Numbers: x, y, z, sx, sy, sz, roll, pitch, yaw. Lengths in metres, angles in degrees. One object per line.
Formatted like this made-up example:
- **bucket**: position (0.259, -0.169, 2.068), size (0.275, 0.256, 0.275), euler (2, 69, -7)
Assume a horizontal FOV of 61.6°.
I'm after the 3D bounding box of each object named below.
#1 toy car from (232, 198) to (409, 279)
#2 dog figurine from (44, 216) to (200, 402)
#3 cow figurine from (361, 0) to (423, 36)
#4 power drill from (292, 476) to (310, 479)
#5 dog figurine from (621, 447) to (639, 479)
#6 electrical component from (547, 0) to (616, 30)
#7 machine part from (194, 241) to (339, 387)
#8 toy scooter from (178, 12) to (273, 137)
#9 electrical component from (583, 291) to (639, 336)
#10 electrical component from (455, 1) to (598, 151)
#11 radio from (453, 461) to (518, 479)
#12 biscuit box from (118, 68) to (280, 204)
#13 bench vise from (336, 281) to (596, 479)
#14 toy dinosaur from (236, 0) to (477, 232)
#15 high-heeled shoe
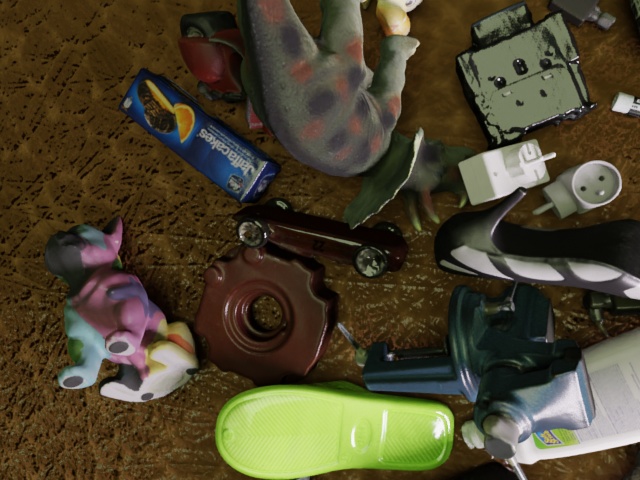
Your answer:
- **toy car**: position (-0.001, -0.002, 0.608), size (0.202, 0.089, 0.053), euler (12, 116, 14)
- **dog figurine**: position (-0.251, 0.075, 0.674), size (0.108, 0.191, 0.219), euler (-37, 50, 16)
- **cow figurine**: position (0.074, -0.306, 0.590), size (0.098, 0.068, 0.167), euler (-29, 87, 7)
- **power drill**: position (-0.005, 0.390, 0.636), size (0.232, 0.086, 0.207), euler (-45, 79, 10)
- **dog figurine**: position (0.325, 0.260, 0.549), size (0.172, 0.121, 0.190), euler (-12, 76, 11)
- **electrical component**: position (0.276, -0.263, 0.563), size (0.094, 0.021, 0.063), euler (38, 100, 10)
- **machine part**: position (-0.066, 0.089, 0.648), size (0.180, 0.056, 0.179), euler (1, 94, 13)
- **toy scooter**: position (-0.090, -0.191, 0.622), size (0.184, 0.075, 0.135), euler (18, 126, 34)
- **electrical component**: position (0.322, 0.055, 0.559), size (0.102, 0.045, 0.078), euler (-11, 62, 11)
- **electrical component**: position (0.209, -0.174, 0.566), size (0.115, 0.058, 0.134), euler (-22, 88, 12)
- **radio**: position (0.188, 0.374, 0.569), size (0.131, 0.073, 0.229), euler (-19, 87, -9)
- **biscuit box**: position (-0.145, -0.125, 0.653), size (0.203, 0.059, 0.063), euler (37, 101, 9)
- **bench vise**: position (0.137, 0.128, 0.537), size (0.241, 0.224, 0.128), euler (-10, 123, 30)
- **toy dinosaur**: position (0.008, -0.130, 0.499), size (0.131, 0.404, 0.192), euler (-6, 70, 40)
- **high-heeled shoe**: position (0.242, 0.034, 0.544), size (0.249, 0.086, 0.145), euler (29, 140, 0)
